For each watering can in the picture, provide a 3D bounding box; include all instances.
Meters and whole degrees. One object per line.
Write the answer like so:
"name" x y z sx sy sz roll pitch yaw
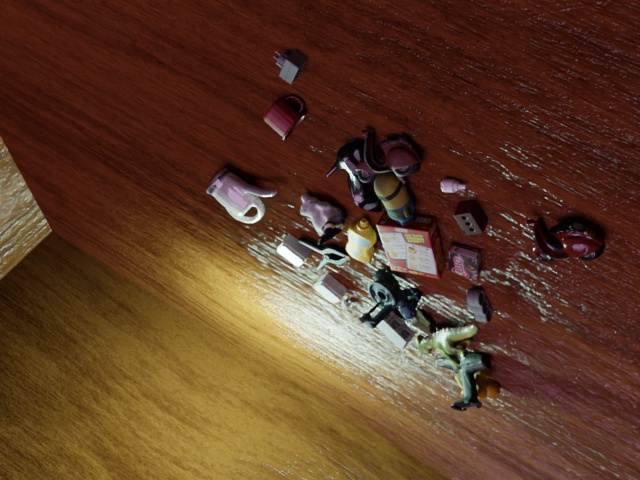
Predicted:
"watering can" -0.276 -0.166 1.798 0.223 0.106 0.342 40 151 -8

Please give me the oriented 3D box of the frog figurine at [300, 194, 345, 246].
"frog figurine" 0.005 -0.084 1.678 0.134 0.123 0.162 82 161 -61

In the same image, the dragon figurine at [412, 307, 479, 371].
"dragon figurine" 0.422 0.330 1.839 0.245 0.124 0.400 32 149 21
